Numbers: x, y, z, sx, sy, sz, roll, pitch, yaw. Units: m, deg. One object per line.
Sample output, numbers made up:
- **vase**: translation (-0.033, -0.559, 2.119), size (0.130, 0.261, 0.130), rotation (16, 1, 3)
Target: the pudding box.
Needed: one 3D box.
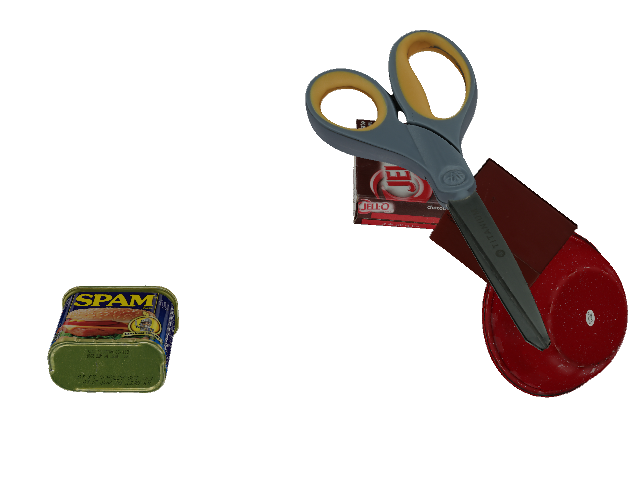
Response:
- **pudding box**: translation (0.074, -0.060, 0.955), size (0.090, 0.039, 0.113), rotation (5, 41, -3)

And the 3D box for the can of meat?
- **can of meat**: translation (-0.175, 0.084, 0.907), size (0.102, 0.057, 0.084), rotation (0, 30, -1)

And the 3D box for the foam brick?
- **foam brick**: translation (0.124, -0.006, 0.728), size (0.078, 0.051, 0.053), rotation (40, -27, 9)

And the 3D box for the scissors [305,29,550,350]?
- **scissors**: translation (0.042, -0.028, 0.501), size (0.096, 0.201, 0.016), rotation (-7, -40, 5)

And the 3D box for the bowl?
- **bowl**: translation (0.231, 0.069, 0.991), size (0.161, 0.162, 0.055), rotation (0, 1, -27)
